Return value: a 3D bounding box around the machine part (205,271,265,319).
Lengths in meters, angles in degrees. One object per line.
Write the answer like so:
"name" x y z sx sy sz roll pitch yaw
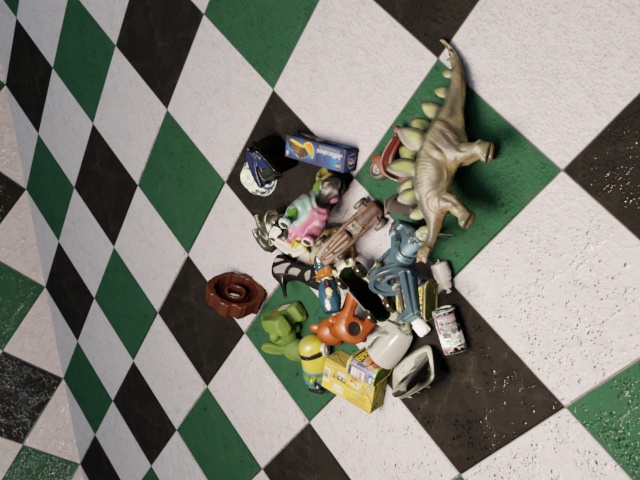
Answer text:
"machine part" -0.261 0.168 1.640 0.180 0.179 0.056 36 125 28

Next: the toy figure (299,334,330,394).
"toy figure" -0.016 0.353 1.526 0.082 0.089 0.180 39 133 52

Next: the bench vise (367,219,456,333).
"bench vise" 0.189 0.083 1.186 0.223 0.129 0.241 -39 42 41

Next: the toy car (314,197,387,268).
"toy car" 0.073 -0.017 1.324 0.202 0.053 0.089 -42 89 4

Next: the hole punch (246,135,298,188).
"hole punch" -0.141 -0.214 1.464 0.116 0.142 0.092 52 134 2

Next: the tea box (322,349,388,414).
"tea box" 0.093 0.382 1.461 0.170 0.068 0.098 23 116 33

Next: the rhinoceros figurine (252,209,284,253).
"rhinoceros figurine" -0.136 -0.025 1.500 0.190 0.073 0.112 122 132 -61

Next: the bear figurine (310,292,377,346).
"bear figurine" 0.065 0.221 1.430 0.120 0.132 0.196 34 163 -10

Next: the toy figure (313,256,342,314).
"toy figure" 0.017 0.110 1.358 0.064 0.058 0.154 -36 59 50

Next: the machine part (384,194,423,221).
"machine part" 0.210 -0.077 1.241 0.139 0.084 0.039 10 132 47

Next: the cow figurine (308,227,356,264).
"cow figurine" -0.003 -0.004 1.428 0.195 0.085 0.127 4 108 41

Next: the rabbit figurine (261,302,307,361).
"rabbit figurine" -0.102 0.289 1.574 0.159 0.121 0.170 -21 103 35

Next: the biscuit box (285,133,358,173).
"biscuit box" 0.002 -0.225 1.380 0.203 0.059 0.062 21 115 35

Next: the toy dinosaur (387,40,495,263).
"toy dinosaur" 0.252 -0.182 1.107 0.199 0.105 0.471 15 86 20

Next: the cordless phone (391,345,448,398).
"cordless phone" 0.206 0.339 1.276 0.089 0.184 0.146 54 129 10

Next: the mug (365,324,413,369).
"mug" 0.172 0.253 1.341 0.107 0.109 0.081 -54 24 23

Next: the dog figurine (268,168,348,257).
"dog figurine" -0.020 -0.077 1.347 0.108 0.219 0.191 38 152 -7

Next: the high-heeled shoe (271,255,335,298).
"high-heeled shoe" -0.032 0.070 1.503 0.249 0.086 0.145 -24 54 25

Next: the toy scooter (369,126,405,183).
"toy scooter" 0.194 -0.181 1.222 0.184 0.075 0.135 31 118 36

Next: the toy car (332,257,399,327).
"toy car" 0.113 0.128 1.317 0.073 0.056 0.201 -38 98 22
